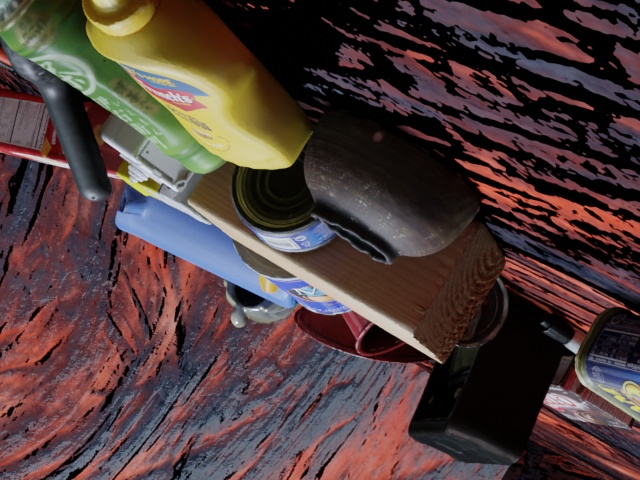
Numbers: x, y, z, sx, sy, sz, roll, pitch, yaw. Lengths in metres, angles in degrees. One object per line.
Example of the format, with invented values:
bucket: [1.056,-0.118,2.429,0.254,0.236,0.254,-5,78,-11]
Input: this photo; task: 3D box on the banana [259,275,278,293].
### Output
banana: [-0.050,-0.027,0.997,0.037,0.069,0.198,36,158,31]

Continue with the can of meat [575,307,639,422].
can of meat: [0.221,0.087,0.648,0.102,0.057,0.084,33,172,-14]

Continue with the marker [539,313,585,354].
marker: [0.231,0.097,0.885,0.121,0.020,0.020,33,175,-13]

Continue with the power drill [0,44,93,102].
power drill: [-0.296,-0.192,1.083,0.184,0.057,0.188,26,176,-20]

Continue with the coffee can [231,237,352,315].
coffee can: [-0.006,0.001,0.928,0.103,0.103,0.140,30,175,22]

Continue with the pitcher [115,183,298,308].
pitcher: [-0.108,-0.023,1.285,0.243,0.149,0.145,28,159,11]

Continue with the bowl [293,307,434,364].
bowl: [0.056,0.075,1.137,0.162,0.055,0.162,12,-165,-3]

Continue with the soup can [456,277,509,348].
soup can: [0.107,0.049,0.903,0.068,0.068,0.102,34,175,-16]

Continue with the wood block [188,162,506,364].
wood block: [0.019,-0.006,0.778,0.206,0.091,0.090,30,174,28]

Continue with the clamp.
clamp: [-0.202,-0.150,0.798,0.210,0.036,0.164,69,-170,-53]

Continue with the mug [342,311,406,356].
mug: [0.063,0.054,1.038,0.117,0.093,0.081,19,-145,-55]

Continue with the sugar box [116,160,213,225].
sugar box: [-0.115,-0.074,0.925,0.048,0.093,0.176,34,174,-25]

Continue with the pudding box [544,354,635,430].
pudding box: [0.248,0.147,1.053,0.090,0.039,0.114,30,166,-13]

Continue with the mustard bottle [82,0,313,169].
mustard bottle: [-0.078,-0.105,0.611,0.096,0.058,0.191,28,173,27]

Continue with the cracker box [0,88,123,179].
cracker box: [-0.253,-0.110,1.156,0.214,0.072,0.163,13,180,41]

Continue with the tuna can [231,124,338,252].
tuna can: [-0.017,-0.037,0.731,0.086,0.086,0.033,30,173,28]
